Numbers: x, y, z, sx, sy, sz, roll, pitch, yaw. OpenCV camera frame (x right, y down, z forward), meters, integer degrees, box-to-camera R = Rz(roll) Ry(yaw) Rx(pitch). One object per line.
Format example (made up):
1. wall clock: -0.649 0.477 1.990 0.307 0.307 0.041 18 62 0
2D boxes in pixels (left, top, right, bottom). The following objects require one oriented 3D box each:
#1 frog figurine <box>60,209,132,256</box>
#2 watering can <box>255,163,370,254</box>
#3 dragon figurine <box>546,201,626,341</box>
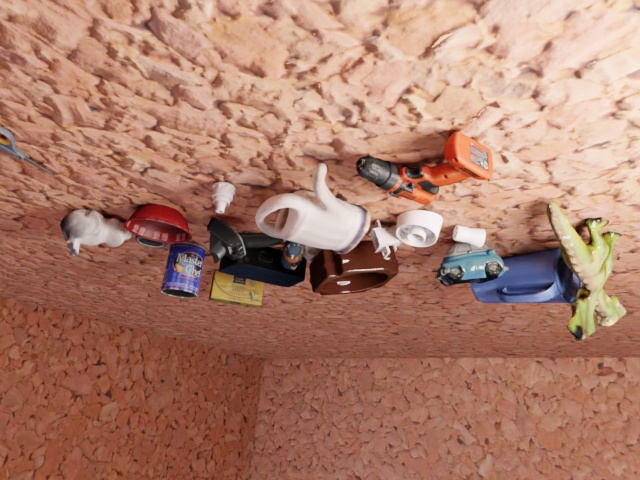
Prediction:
1. frog figurine: -0.563 -0.031 1.305 0.161 0.124 0.134 -25 161 -25
2. watering can: 0.003 -0.052 1.036 0.223 0.106 0.343 14 159 -23
3. dragon figurine: 0.554 0.088 1.081 0.407 0.246 0.121 21 158 -40
